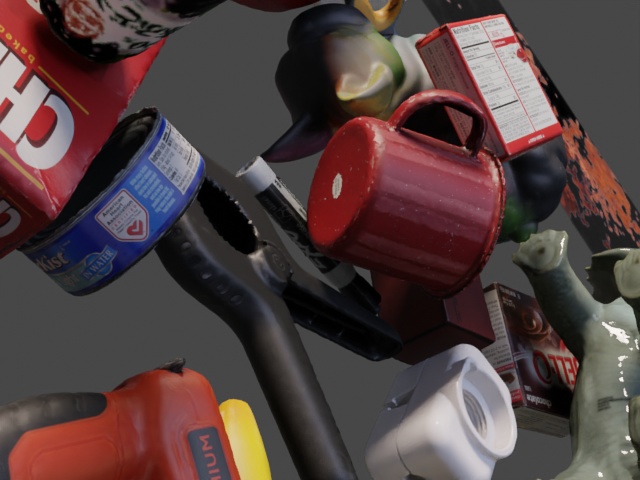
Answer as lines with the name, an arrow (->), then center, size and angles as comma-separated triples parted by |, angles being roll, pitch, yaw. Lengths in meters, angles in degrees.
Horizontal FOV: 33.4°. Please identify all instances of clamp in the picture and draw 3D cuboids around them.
clamp -> -0.029, 0.021, 0.563 | 0.210, 0.036, 0.164 | 53, 22, -3

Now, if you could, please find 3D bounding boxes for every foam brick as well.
foam brick -> 0.069, 0.034, 0.675 | 0.052, 0.051, 0.078 | 24, 47, -42

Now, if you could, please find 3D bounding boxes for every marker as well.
marker -> -0.004, 0.001, 0.632 | 0.121, 0.020, 0.020 | 49, 34, -17

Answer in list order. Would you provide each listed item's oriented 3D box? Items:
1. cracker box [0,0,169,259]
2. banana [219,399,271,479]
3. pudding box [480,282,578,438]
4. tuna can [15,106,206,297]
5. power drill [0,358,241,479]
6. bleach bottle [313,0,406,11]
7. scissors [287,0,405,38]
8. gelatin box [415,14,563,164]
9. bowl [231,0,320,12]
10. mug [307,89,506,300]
cracker box -> -0.153, -0.115, 0.471 | 0.164, 0.072, 0.213 | 45, 36, -23
banana -> -0.024, 0.165, 0.465 | 0.069, 0.037, 0.198 | 54, 18, -75
pudding box -> 0.148, 0.087, 0.753 | 0.113, 0.039, 0.090 | 19, 52, -45
tuna can -> -0.091, -0.017, 0.465 | 0.033, 0.086, 0.086 | 47, 35, -23
power drill -> -0.103, 0.114, 0.371 | 0.187, 0.057, 0.184 | 7, 60, -52
bleach bottle -> 0.048, -0.251, 0.864 | 0.102, 0.068, 0.250 | 51, 31, -14
scissors -> 0.032, -0.136, 0.777 | 0.016, 0.096, 0.201 | 62, 1, 20
gelatin box -> 0.104, -0.092, 0.657 | 0.073, 0.030, 0.089 | -24, 87, -49
bowl -> -0.046, -0.189, 0.661 | 0.162, 0.055, 0.162 | 23, 30, -14
mug -> 0.050, -0.030, 0.599 | 0.081, 0.117, 0.093 | 16, 25, -24
